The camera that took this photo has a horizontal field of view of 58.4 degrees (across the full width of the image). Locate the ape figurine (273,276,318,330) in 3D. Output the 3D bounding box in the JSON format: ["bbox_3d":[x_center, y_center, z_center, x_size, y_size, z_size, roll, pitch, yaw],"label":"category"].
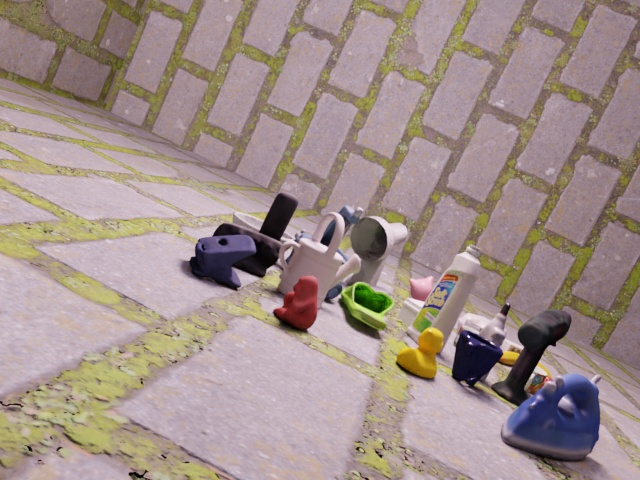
[{"bbox_3d":[-0.033,0.103,0.990,0.076,0.092,0.078,26,7,6],"label":"ape figurine"}]

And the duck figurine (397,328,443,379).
[{"bbox_3d":[0.195,0.204,1.068,0.077,0.086,0.105,31,9,38],"label":"duck figurine"}]

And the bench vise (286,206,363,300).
[{"bbox_3d":[0.006,0.003,1.327,0.206,0.220,0.122,30,8,32],"label":"bench vise"}]

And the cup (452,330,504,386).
[{"bbox_3d":[0.298,0.239,1.132,0.091,0.095,0.118,30,8,31],"label":"cup"}]

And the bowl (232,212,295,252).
[{"bbox_3d":[-0.149,-0.002,1.416,0.167,0.075,0.167,25,7,-3],"label":"bowl"}]

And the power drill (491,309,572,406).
[{"bbox_3d":[0.450,0.238,1.204,0.075,0.208,0.230,30,8,32],"label":"power drill"}]

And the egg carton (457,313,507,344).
[{"bbox_3d":[0.460,0.262,1.628,0.151,0.069,0.107,18,10,-46],"label":"egg carton"}]

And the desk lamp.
[{"bbox_3d":[0.156,0.042,1.584,0.117,0.213,0.204,30,8,31],"label":"desk lamp"}]

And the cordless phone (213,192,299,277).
[{"bbox_3d":[-0.136,-0.030,1.221,0.148,0.185,0.094,22,8,-25],"label":"cordless phone"}]

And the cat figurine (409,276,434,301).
[{"bbox_3d":[0.298,0.161,1.603,0.127,0.118,0.067,27,7,13],"label":"cat figurine"}]

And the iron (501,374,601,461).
[{"bbox_3d":[0.409,0.287,0.984,0.259,0.141,0.118,18,10,-45],"label":"iron"}]

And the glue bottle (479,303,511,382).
[{"bbox_3d":[0.368,0.214,1.238,0.037,0.173,0.078,23,7,-16],"label":"glue bottle"}]

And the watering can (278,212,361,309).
[{"bbox_3d":[0.002,0.036,1.183,0.174,0.194,0.100,17,11,-48],"label":"watering can"}]

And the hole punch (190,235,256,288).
[{"bbox_3d":[-0.179,0.025,1.052,0.101,0.091,0.108,22,8,-23],"label":"hole punch"}]
